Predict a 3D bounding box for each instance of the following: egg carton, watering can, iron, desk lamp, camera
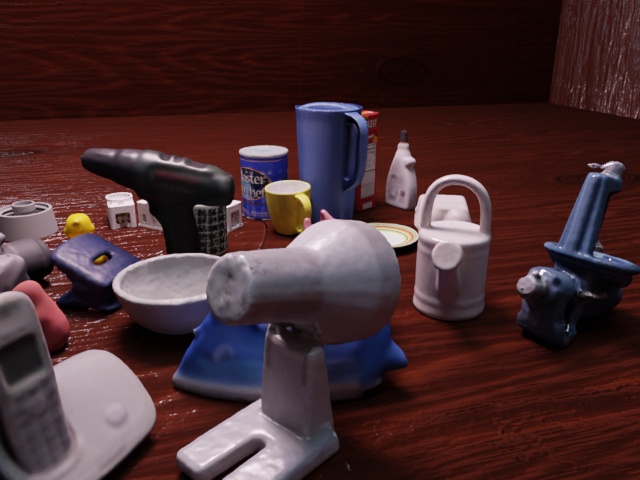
[{"bbox_3d":[0.237,-0.043,1.112,0.107,0.069,0.150,3,20,7],"label":"egg carton"},{"bbox_3d":[0.186,0.008,0.790,0.101,0.194,0.172,-1,20,-4],"label":"watering can"},{"bbox_3d":[-0.036,0.092,0.634,0.258,0.141,0.118,-3,20,-9],"label":"iron"},{"bbox_3d":[-0.025,0.096,0.519,0.117,0.214,0.204,16,26,37],"label":"desk lamp"},{"bbox_3d":[-0.460,0.038,0.838,0.142,0.101,0.137,14,24,33],"label":"camera"}]

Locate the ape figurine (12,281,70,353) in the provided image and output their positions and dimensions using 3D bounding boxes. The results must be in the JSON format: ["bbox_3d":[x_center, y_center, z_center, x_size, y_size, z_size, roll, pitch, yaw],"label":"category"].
[{"bbox_3d":[-0.352,0.092,0.703,0.076,0.092,0.078,3,20,8],"label":"ape figurine"}]

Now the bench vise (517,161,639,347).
[{"bbox_3d":[0.339,0.017,0.729,0.121,0.220,0.208,14,24,33],"label":"bench vise"}]

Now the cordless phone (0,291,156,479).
[{"bbox_3d":[-0.222,0.120,0.493,0.094,0.185,0.148,8,22,21],"label":"cordless phone"}]

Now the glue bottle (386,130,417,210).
[{"bbox_3d":[0.184,-0.157,1.272,0.037,0.173,0.077,-15,25,-35],"label":"glue bottle"}]

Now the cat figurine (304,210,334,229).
[{"bbox_3d":[0.008,0.003,0.912,0.067,0.118,0.127,-12,23,-29],"label":"cat figurine"}]

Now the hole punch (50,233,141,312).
[{"bbox_3d":[-0.321,0.043,0.838,0.101,0.091,0.109,5,21,12],"label":"hole punch"}]

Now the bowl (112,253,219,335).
[{"bbox_3d":[-0.186,0.080,0.764,0.167,0.075,0.167,0,20,0],"label":"bowl"}]

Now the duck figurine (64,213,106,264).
[{"bbox_3d":[-0.404,0.000,0.964,0.078,0.086,0.104,-6,21,-17],"label":"duck figurine"}]

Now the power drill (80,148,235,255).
[{"bbox_3d":[-0.247,-0.039,0.895,0.229,0.208,0.075,0,20,-1],"label":"power drill"}]
